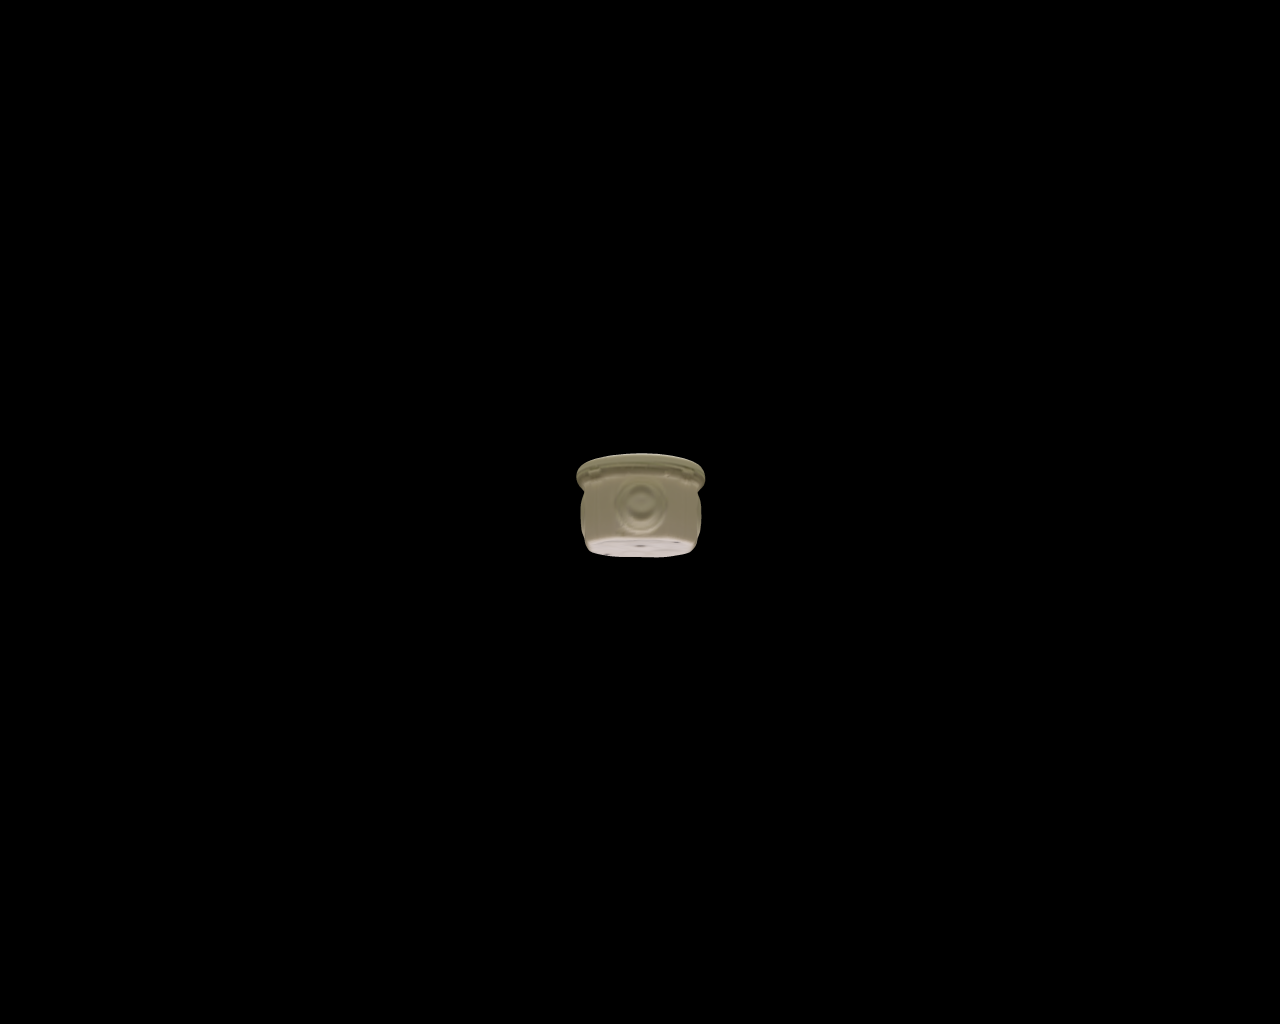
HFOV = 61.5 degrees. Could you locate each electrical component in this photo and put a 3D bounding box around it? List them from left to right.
[{"bbox_3d":[0.001,-0.003,0.650,0.080,0.051,0.080,0,-13,0],"label":"electrical component"}]
